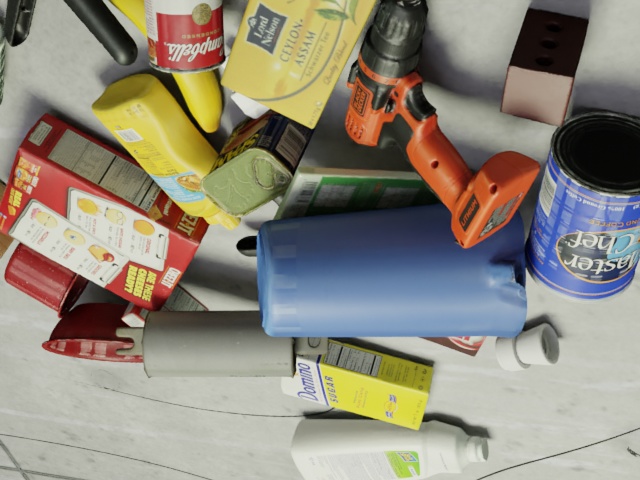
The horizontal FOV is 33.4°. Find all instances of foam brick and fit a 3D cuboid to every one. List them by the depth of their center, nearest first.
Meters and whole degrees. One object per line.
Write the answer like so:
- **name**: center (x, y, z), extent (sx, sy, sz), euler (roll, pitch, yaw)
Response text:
- **foam brick**: center (0.180, -0.139, 0.860), extent (0.053, 0.078, 0.051), euler (14, 141, 11)

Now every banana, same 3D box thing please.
- **banana**: center (-0.141, -0.180, 1.001), extent (0.070, 0.037, 0.197), euler (9, 142, 56)

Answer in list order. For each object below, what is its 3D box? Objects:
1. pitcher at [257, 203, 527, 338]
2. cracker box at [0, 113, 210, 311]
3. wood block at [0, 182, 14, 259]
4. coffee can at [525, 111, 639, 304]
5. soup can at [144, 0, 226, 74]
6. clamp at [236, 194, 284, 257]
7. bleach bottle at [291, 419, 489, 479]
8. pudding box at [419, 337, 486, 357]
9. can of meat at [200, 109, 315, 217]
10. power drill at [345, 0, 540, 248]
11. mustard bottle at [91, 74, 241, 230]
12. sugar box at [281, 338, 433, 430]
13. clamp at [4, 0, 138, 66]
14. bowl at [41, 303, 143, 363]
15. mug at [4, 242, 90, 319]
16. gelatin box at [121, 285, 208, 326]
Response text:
- **pitcher**: center (0.064, 0.031, 1.005), extent (0.242, 0.145, 0.149), euler (-2, 138, -6)
- **cracker box**: center (-0.240, -0.027, 1.185), extent (0.213, 0.072, 0.164), euler (28, 141, -8)
- **wood block**: center (-0.451, -0.056, 1.236), extent (0.206, 0.090, 0.090), euler (42, 136, -20)
- **coffee can**: center (0.240, -0.027, 0.934), extent (0.103, 0.102, 0.140), euler (14, 139, 11)
- **soup can**: center (-0.117, -0.203, 0.918), extent (0.068, 0.068, 0.102), euler (9, 120, 16)
- **clamp**: center (-0.007, 0.001, 1.130), extent (0.171, 0.039, 0.120), euler (28, 140, -5)
- **bleach bottle**: center (0.093, 0.273, 1.363), extent (0.251, 0.068, 0.102), euler (-6, 133, 27)
- **pudding box**: center (0.131, 0.073, 1.143), extent (0.113, 0.039, 0.090), euler (21, 141, 3)
- **can of meat**: center (-0.058, -0.081, 1.029), extent (0.057, 0.083, 0.102), euler (42, 136, -21)
- **power drill**: center (0.098, -0.099, 0.894), extent (0.188, 0.057, 0.184), euler (52, 156, 20)
- **mustard bottle**: center (-0.142, -0.081, 1.086), extent (0.096, 0.058, 0.191), euler (-1, 137, 47)
- **sugar box**: center (0.042, 0.168, 1.277), extent (0.176, 0.048, 0.093), euler (12, 142, 6)
- **clamp**: center (-0.260, -0.254, 0.963), extent (0.165, 0.036, 0.210), euler (7, 130, 35)
- **bowl**: center (-0.262, 0.114, 1.331), extent (0.162, 0.055, 0.162), euler (3, 164, 1)
- **mug**: center (-0.322, 0.035, 1.288), extent (0.081, 0.093, 0.117), euler (30, 176, 0)
- **gelatin box**: center (-0.186, 0.090, 1.284), extent (0.089, 0.073, 0.030), euler (43, 137, -23)
